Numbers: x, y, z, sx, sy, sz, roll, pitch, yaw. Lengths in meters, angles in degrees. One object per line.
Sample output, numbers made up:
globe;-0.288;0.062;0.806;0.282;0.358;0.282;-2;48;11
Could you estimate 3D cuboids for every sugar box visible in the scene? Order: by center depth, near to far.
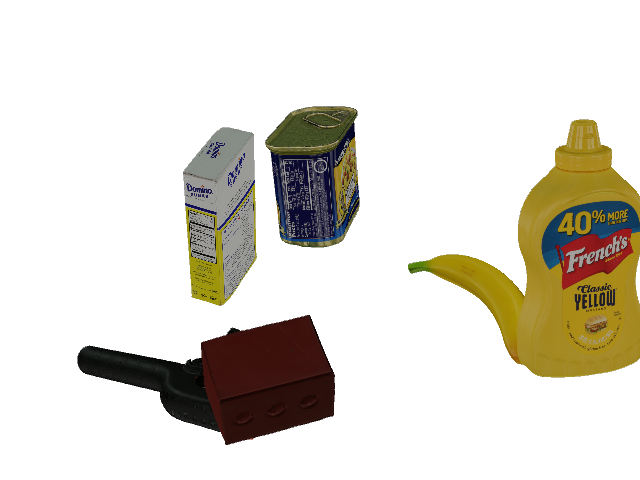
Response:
sugar box;-0.106;-0.025;1.143;0.048;0.176;0.093;14;42;17

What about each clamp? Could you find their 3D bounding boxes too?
clamp;-0.096;0.119;0.931;0.164;0.036;0.210;-8;16;-36

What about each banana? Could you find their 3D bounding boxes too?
banana;0.174;0.062;1.115;0.069;0.037;0.198;-37;39;-10

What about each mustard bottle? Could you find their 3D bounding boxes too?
mustard bottle;0.197;0.005;0.805;0.096;0.192;0.058;-6;17;-10

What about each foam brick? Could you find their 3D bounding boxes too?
foam brick;-0.035;0.092;0.704;0.078;0.051;0.053;-14;-39;-11

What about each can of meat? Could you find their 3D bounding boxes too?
can of meat;-0.003;-0.052;0.846;0.057;0.084;0.102;1;24;15
